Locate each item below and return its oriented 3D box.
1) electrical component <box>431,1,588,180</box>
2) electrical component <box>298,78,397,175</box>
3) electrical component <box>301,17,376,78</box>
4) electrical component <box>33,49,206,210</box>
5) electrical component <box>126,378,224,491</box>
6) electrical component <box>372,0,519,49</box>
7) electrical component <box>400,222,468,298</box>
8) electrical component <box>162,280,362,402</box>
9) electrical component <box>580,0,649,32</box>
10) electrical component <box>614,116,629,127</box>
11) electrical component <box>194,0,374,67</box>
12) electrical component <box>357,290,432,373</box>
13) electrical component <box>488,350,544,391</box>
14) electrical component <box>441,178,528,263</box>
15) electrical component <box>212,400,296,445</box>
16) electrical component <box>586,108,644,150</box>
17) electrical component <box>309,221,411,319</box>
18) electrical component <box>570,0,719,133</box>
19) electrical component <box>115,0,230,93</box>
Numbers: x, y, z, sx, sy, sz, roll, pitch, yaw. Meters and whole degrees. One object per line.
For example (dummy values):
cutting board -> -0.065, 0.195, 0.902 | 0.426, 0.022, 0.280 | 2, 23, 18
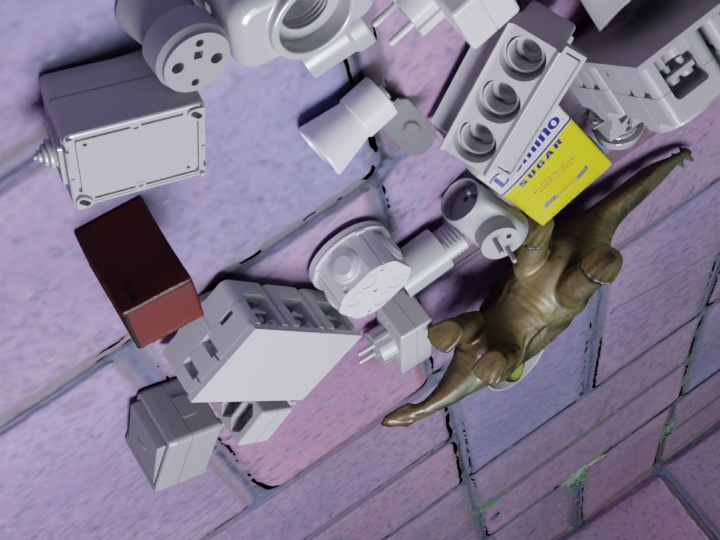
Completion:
electrical component -> 0.115, -0.141, 0.828 | 0.063, 0.079, 0.121 | -53, 173, -49
electrical component -> -0.006, -0.106, 0.771 | 0.065, 0.044, 0.044 | -42, 154, -1
electrical component -> -0.019, -0.149, 0.685 | 0.046, 0.040, 0.040 | -34, 154, 6
electrical component -> -0.143, -0.084, 0.621 | 0.096, 0.061, 0.061 | -18, 149, -19
electrical component -> -0.171, 0.150, 0.957 | 0.061, 0.061, 0.096 | -17, 148, -35
electrical component -> 0.041, -0.172, 0.671 | 0.076, 0.083, 0.047 | -41, 154, 8
electrical component -> 0.067, -0.015, 1.003 | 0.081, 0.043, 0.043 | -36, 154, -4
electrical component -> -0.083, 0.060, 0.920 | 0.089, 0.061, 0.150 | -48, 152, 21
electrical component -> 0.201, -0.233, 0.785 | 0.108, 0.060, 0.108 | -37, 177, -2
electrical component -> 0.250, -0.166, 0.939 | 0.081, 0.064, 0.042 | -49, 121, -11
electrical component -> -0.041, -0.161, 0.616 | 0.095, 0.059, 0.053 | -29, 153, -16
electrical component -> 0.030, 0.071, 1.093 | 0.076, 0.047, 0.083 | -30, 153, -14
electrical component -> 0.176, 0.088, 1.283 | 0.099, 0.064, 0.099 | -29, 153, -17
electrical component -> 0.119, -0.037, 0.969 | 0.043, 0.079, 0.077 | -43, 133, 20
electrical component -> -0.091, 0.119, 1.002 | 0.077, 0.065, 0.047 | -1, 137, -50
electrical component -> 0.242, -0.146, 1.007 | 0.066, 0.048, 0.055 | -32, 146, -11
electrical component -> 0.000, 0.000, 0.937 | 0.080, 0.051, 0.080 | -29, 153, -17
electrical component -> 0.231, -0.166, 0.818 | 0.105, 0.060, 0.186 | -38, -164, 1
electrical component -> -0.103, -0.131, 0.592 | 0.045, 0.055, 0.045 | -29, 153, -17
